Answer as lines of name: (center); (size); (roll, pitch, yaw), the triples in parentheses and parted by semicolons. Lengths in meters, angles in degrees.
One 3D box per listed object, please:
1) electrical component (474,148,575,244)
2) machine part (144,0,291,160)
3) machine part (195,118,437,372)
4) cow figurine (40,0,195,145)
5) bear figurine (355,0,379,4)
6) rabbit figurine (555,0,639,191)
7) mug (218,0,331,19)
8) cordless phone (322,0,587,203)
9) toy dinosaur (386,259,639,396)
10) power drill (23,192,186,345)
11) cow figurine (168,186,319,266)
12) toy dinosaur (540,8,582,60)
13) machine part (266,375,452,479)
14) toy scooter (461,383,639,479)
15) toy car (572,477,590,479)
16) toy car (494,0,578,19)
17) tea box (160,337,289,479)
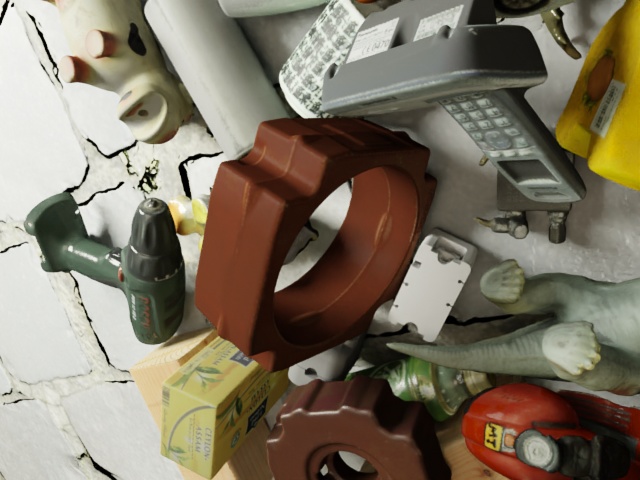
electrical component: (0.177, -0.047, 0.462); (0.078, 0.045, 0.102); (10, 112, 22)
machine part: (-0.096, -0.163, 0.526); (0.079, 0.079, 0.243); (-28, 96, 30)
machine part: (-0.001, -0.001, 0.466); (0.087, 0.201, 0.201); (33, 121, 34)
cow figurine: (-0.197, -0.185, 0.552); (0.085, 0.127, 0.195); (-29, 80, 29)
bear figurine: (0.021, -0.288, 0.385); (0.120, 0.132, 0.196); (-27, 78, 10)
rabbit figurine: (0.279, -0.106, 0.374); (0.173, 0.122, 0.162); (16, 106, 3)
mug: (-0.030, -0.250, 0.469); (0.107, 0.081, 0.109); (7, 106, 10)
cordless phone: (0.106, -0.086, 0.399); (0.184, 0.089, 0.147); (38, 160, -33)
toy dinosaur: (0.267, 0.074, 0.422); (0.405, 0.131, 0.192); (-16, 138, 43)
power drill: (-0.246, 0.013, 0.639); (0.207, 0.086, 0.231); (19, 134, 16)
cow figurine: (-0.086, -0.022, 0.575); (0.168, 0.098, 0.068); (22, 124, 37)
toy dinosaur: (0.187, -0.357, 0.313); (0.199, 0.105, 0.470); (20, 127, 12)
machine part: (0.034, 0.213, 0.509); (0.180, 0.056, 0.179); (8, 113, 20)
toy scooter: (0.208, 0.157, 0.405); (0.184, 0.135, 0.075); (8, 86, -8)
toy car: (0.296, 0.286, 0.521); (0.202, 0.053, 0.089); (24, 120, 2)
toy car: (0.185, -0.195, 0.332); (0.202, 0.056, 0.073); (-8, 75, 25)
tea box: (-0.095, 0.160, 0.591); (0.068, 0.169, 0.098); (16, 116, 18)
